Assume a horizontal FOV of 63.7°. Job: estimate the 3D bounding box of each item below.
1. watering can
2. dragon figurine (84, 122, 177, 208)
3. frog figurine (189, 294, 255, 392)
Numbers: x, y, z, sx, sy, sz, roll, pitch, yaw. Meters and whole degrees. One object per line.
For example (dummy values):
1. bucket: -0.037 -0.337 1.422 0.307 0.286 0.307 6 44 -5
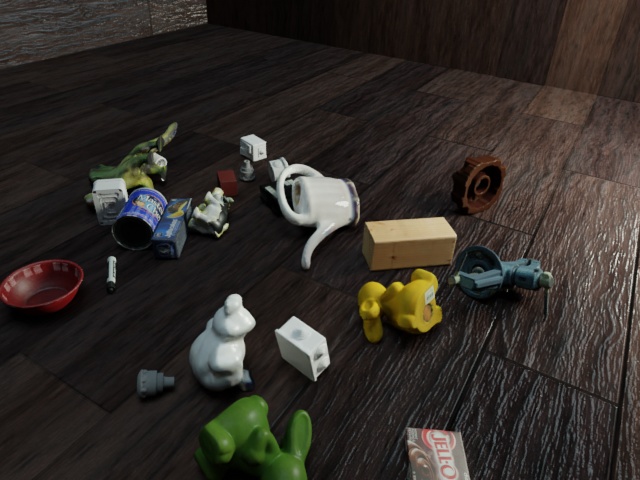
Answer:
1. watering can: 0.004 -0.069 1.362 0.224 0.101 0.355 0 52 -22
2. dragon figurine: -0.582 -0.226 1.542 0.242 0.119 0.420 -6 39 8
3. frog figurine: -0.175 0.182 0.917 0.123 0.156 0.140 -4 33 -9
